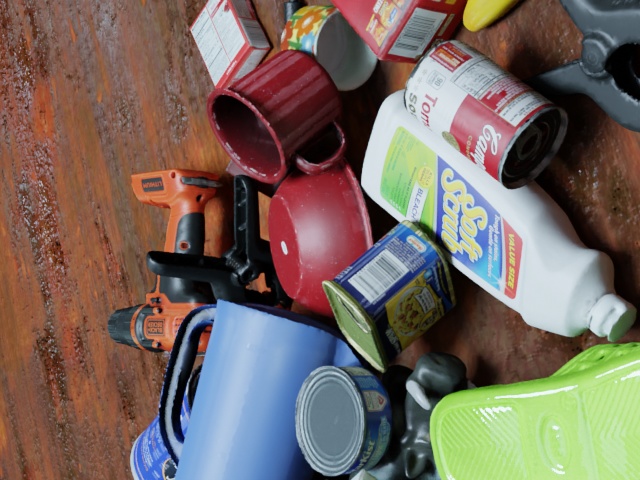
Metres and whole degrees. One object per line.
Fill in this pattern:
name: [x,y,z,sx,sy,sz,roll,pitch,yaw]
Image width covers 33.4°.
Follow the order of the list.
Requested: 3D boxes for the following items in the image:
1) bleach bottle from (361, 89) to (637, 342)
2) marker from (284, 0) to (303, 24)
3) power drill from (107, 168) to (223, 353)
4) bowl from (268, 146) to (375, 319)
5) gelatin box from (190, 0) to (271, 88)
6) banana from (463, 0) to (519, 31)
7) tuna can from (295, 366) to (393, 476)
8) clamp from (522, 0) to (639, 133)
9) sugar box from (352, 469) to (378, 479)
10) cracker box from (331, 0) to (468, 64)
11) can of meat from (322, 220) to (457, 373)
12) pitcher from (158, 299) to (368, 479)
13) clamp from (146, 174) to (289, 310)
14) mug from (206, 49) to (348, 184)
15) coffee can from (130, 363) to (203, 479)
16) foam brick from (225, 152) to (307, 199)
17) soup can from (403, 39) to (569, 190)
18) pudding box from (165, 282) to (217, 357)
bleach bottle: [0.135,-0.015,0.801,0.251,0.067,0.103,42,130,38]
marker: [-0.027,-0.171,1.018,0.020,0.020,0.121,10,100,49]
power drill: [-0.162,0.024,1.108,0.185,0.057,0.187,-3,86,47]
bowl: [-0.006,0.001,0.934,0.162,0.055,0.162,170,90,-73]
gelatin box: [-0.092,-0.206,1.085,0.073,0.030,0.089,-47,57,42]
banana: [0.175,-0.200,0.764,0.198,0.037,0.069,-1,91,50]
tuna can: [0.019,0.143,0.846,0.086,0.033,0.086,-8,80,51]
clamp: [0.192,-0.124,0.734,0.210,0.036,0.165,39,143,32]
sugar box: [0.074,0.263,0.828,0.176,0.048,0.093,34,127,-4]
cracker box: [0.058,-0.273,0.873,0.214,0.071,0.164,57,130,33]
can of meat: [0.057,0.044,0.842,0.057,0.084,0.102,43,166,33]
pitcher: [-0.069,0.177,0.947,0.149,0.144,0.243,-175,103,-71]
clamp: [-0.085,0.026,0.993,0.039,0.120,0.171,55,174,46]
mug: [-0.027,-0.101,0.898,0.117,0.081,0.093,39,152,20]
coffee can: [-0.118,0.200,1.082,0.141,0.102,0.103,-50,56,39]
foam brick: [-0.043,-0.084,0.986,0.051,0.078,0.053,31,120,2]
soup can: [0.118,-0.092,0.770,0.102,0.068,0.069,42,123,31]
pudding box: [-0.125,0.077,1.132,0.114,0.039,0.090,-9,83,49]
